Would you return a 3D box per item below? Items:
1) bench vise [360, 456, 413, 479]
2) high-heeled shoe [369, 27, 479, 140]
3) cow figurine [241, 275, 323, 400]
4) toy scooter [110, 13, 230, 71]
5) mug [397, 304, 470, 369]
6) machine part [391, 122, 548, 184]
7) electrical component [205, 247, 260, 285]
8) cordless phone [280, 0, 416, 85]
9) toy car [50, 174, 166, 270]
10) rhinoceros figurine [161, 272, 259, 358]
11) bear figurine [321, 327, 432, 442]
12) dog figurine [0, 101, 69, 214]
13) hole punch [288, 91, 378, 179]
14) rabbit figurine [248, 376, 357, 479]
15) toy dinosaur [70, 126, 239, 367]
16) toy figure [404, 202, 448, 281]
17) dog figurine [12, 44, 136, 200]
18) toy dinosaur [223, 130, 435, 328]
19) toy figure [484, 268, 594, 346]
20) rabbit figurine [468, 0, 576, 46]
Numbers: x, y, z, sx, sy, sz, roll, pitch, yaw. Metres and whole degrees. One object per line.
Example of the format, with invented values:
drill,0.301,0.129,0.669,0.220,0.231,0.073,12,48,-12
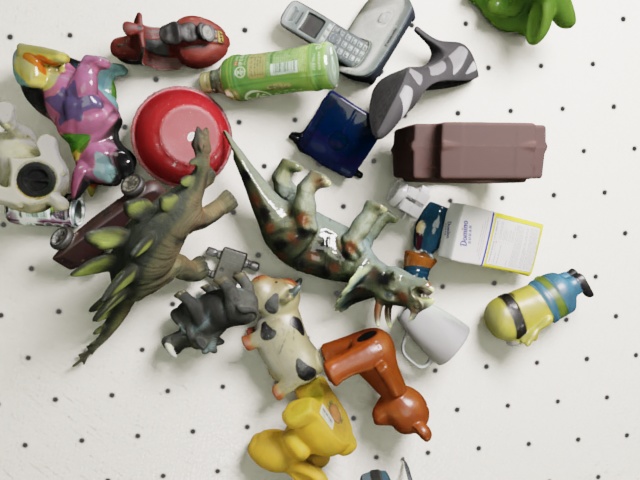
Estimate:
bench vise,0.069,0.498,0.907,0.224,0.129,0.240,-12,116,-13
high-heeled shoe,0.169,-0.224,0.845,0.145,0.086,0.248,34,69,-23
cow figurine,-0.060,0.146,0.883,0.127,0.085,0.194,-28,93,4
toy scooter,-0.231,-0.303,0.812,0.184,0.135,0.075,-6,93,-5
mug,0.178,0.155,0.909,0.107,0.081,0.109,41,97,5
machine part,0.221,-0.130,0.825,0.201,0.201,0.087,0,96,-5
electrical component,-0.151,0.047,0.900,0.094,0.021,0.063,18,93,-6
cordless phone,0.042,-0.347,0.858,0.184,0.089,0.146,31,91,-2
toy car,-0.331,-0.027,0.851,0.202,0.089,0.053,-36,57,1
rhinoceros figurine,-0.177,0.123,0.858,0.190,0.073,0.112,-28,85,24
bear figurine,0.097,0.248,0.889,0.132,0.120,0.195,-23,101,1
dog figurine,-0.427,-0.094,0.788,0.121,0.190,0.172,-34,93,-17
hole punch,0.034,-0.170,0.867,0.142,0.092,0.115,29,95,-10
rabbit figurine,-0.035,0.333,0.899,0.173,0.122,0.162,-31,106,12
toy dinosaur,-0.261,0.029,0.802,0.105,0.198,0.471,43,125,18
toy figure,0.178,0.014,0.905,0.064,0.058,0.154,20,94,-7
dog figurine,-0.378,-0.174,0.826,0.192,0.108,0.219,7,96,-6
toy dinosaur,-0.007,-0.005,0.866,0.405,0.131,0.192,26,91,0
toy figure,0.366,0.108,0.916,0.180,0.082,0.089,-34,85,3
rabbit figurine,0.321,-0.383,0.830,0.121,0.170,0.159,-27,95,-2
